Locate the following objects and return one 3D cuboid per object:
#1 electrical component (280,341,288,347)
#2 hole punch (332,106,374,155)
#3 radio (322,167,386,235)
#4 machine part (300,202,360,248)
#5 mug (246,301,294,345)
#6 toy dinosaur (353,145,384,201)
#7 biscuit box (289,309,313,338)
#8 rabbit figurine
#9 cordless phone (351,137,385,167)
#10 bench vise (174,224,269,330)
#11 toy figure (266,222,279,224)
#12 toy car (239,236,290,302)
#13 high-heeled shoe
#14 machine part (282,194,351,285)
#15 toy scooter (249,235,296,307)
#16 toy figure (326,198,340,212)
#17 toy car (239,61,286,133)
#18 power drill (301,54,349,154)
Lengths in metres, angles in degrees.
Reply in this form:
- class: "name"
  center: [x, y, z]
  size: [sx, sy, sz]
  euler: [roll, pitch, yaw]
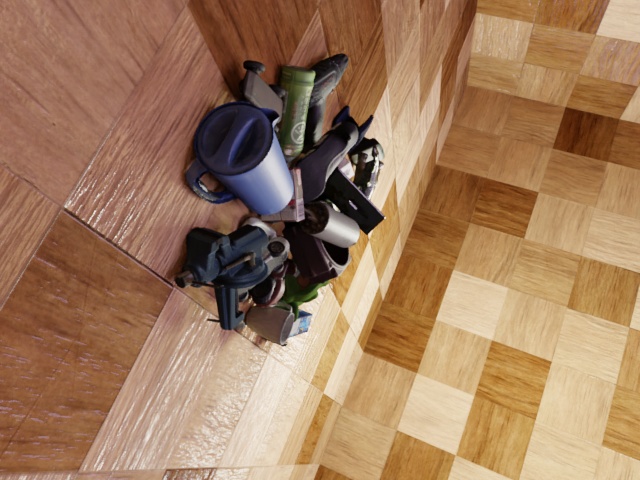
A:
- class: "electrical component"
  center: [-0.124, 0.275, 1.487]
  size: [0.094, 0.063, 0.021]
  euler: [57, 54, -67]
- class: "hole punch"
  center: [0.090, -0.301, 1.520]
  size: [0.115, 0.092, 0.142]
  euler: [96, 17, -45]
- class: "radio"
  center: [0.056, -0.119, 1.350]
  size: [0.073, 0.131, 0.229]
  euler: [-44, 129, 4]
- class: "machine part"
  center: [0.026, -0.032, 1.243]
  size: [0.243, 0.079, 0.079]
  euler: [24, 84, -60]
- class: "mug"
  center: [-0.123, 0.194, 1.334]
  size: [0.080, 0.107, 0.109]
  euler: [89, 21, -51]
- class: "toy dinosaur"
  center: [0.093, -0.103, 1.646]
  size: [0.470, 0.105, 0.198]
  euler: [111, -2, -50]
- class: "biscuit box"
  center: [-0.083, 0.242, 1.585]
  size: [0.202, 0.063, 0.059]
  euler: [13, 95, -74]
- class: "rabbit figurine"
  center: [-0.058, 0.147, 1.485]
  size: [0.159, 0.121, 0.170]
  euler: [-60, 175, -23]
- class: "cordless phone"
  center: [0.132, -0.231, 1.734]
  size: [0.184, 0.089, 0.146]
  euler: [-65, 163, -5]
- class: "bench vise"
  center: [-0.178, 0.082, 1.026]
  size: [0.224, 0.129, 0.240]
  euler: [-48, 144, -55]
- class: "toy figure"
  center: [-0.082, -0.086, 1.249]
  size: [0.154, 0.058, 0.064]
  euler: [-41, 125, -54]
- class: "toy car"
  center: [-0.142, 0.065, 1.187]
  size: [0.202, 0.056, 0.073]
  euler: [-38, 153, -34]
- class: "high-heeled shoe"
  center: [-0.008, -0.171, 1.216]
  size: [0.249, 0.086, 0.145]
  euler: [-43, -165, 6]
- class: "machine part"
  center: [-0.003, -0.004, 1.364]
  size: [0.201, 0.087, 0.201]
  euler: [65, 24, -9]
- class: "toy scooter"
  center: [-0.108, 0.088, 1.329]
  size: [0.135, 0.075, 0.184]
  euler: [59, 47, -66]
- class: "toy figure"
  center: [0.013, -0.113, 1.483]
  size: [0.180, 0.082, 0.089]
  euler: [81, 28, -60]
- class: "toy car"
  center: [-0.111, -0.260, 0.988]
  size: [0.202, 0.053, 0.089]
  euler: [6, 97, -77]
- class: "power drill"
  center: [0.006, -0.312, 1.255]
  size: [0.232, 0.086, 0.207]
  euler: [-47, 155, -50]
